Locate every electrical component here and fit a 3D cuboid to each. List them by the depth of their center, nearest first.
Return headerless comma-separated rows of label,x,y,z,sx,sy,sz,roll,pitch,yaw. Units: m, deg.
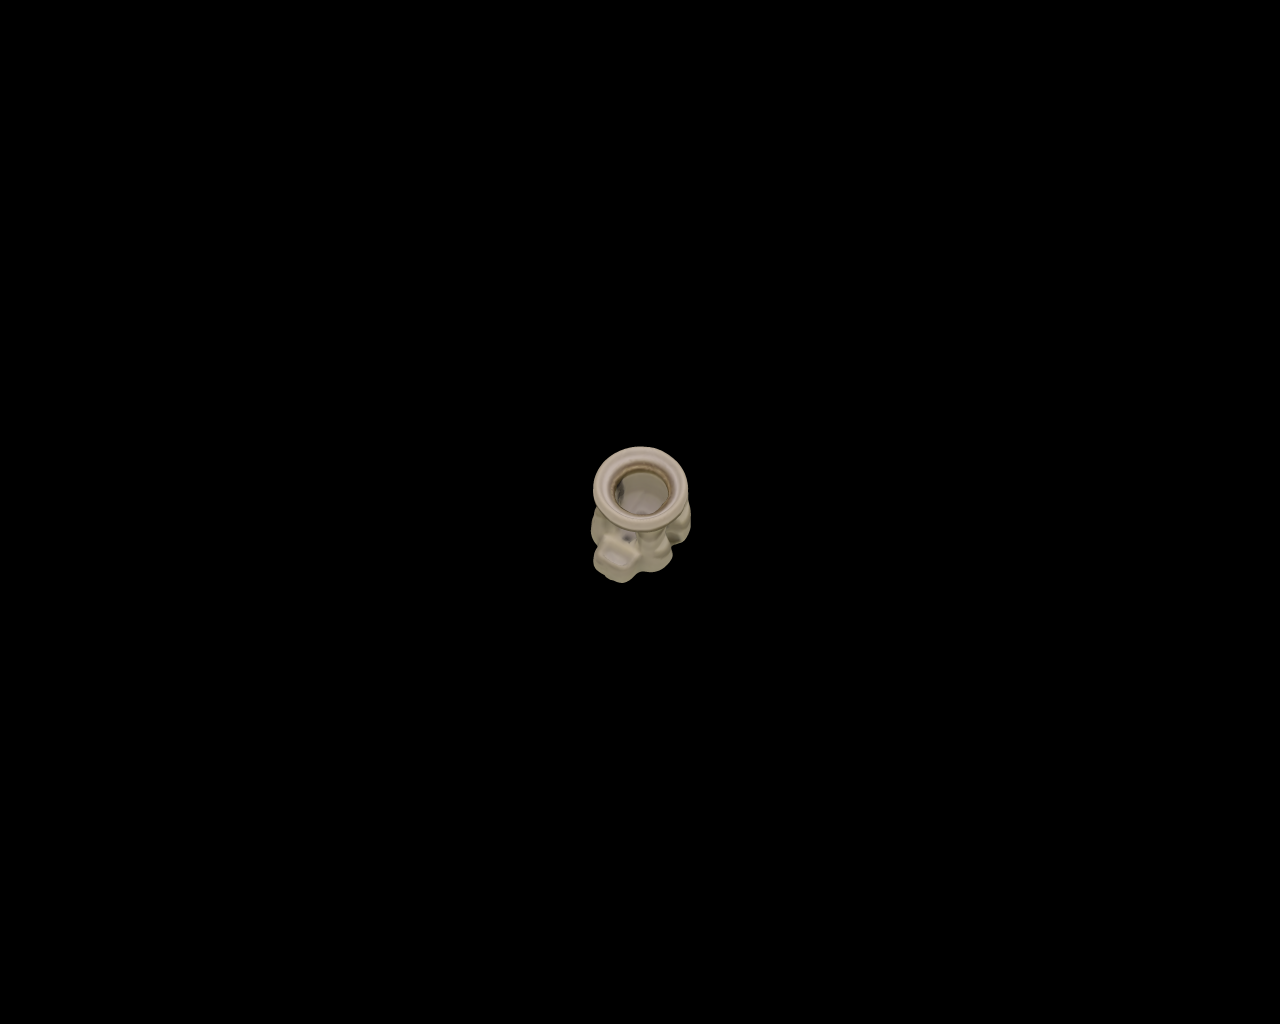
electrical component,0.001,-0.003,0.650,0.058,0.078,0.056,28,-28,16
